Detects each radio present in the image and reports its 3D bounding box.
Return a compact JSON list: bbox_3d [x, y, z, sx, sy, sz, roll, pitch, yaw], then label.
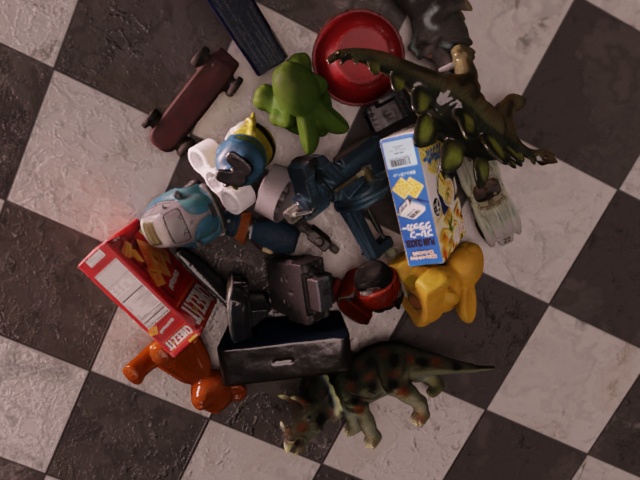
[{"bbox_3d":[-0.062,0.191,0.974,0.230,0.131,0.073,-5,104,-2],"label":"radio"}]

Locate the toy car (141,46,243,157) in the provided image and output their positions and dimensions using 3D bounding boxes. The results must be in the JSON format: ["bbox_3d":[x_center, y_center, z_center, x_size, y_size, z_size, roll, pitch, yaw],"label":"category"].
[{"bbox_3d":[-0.214,-0.233,0.909,0.089,0.053,0.202,38,103,-15],"label":"toy car"}]

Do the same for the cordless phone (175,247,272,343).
[{"bbox_3d":[-0.179,0.080,0.934,0.089,0.147,0.184,-46,103,1],"label":"cordless phone"}]

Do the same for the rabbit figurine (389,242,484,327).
[{"bbox_3d":[0.233,0.077,0.967,0.173,0.122,0.162,-34,115,-21],"label":"rabbit figurine"}]

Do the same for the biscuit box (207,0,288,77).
[{"bbox_3d":[-0.126,-0.353,0.827,0.063,0.059,0.202,-31,141,6],"label":"biscuit box"}]

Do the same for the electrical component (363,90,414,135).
[{"bbox_3d":[0.115,-0.214,0.893,0.075,0.119,0.047,-28,97,2],"label":"electrical component"}]

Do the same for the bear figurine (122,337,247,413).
[{"bbox_3d":[-0.240,0.257,0.989,0.120,0.132,0.195,-30,99,26],"label":"bear figurine"}]

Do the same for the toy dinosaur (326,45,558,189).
[{"bbox_3d":[0.205,-0.198,0.818,0.471,0.198,0.105,21,141,-25],"label":"toy dinosaur"}]

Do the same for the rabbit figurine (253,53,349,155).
[{"bbox_3d":[-0.036,-0.214,0.849,0.121,0.170,0.159,-33,91,4],"label":"rabbit figurine"}]

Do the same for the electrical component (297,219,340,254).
[{"bbox_3d":[-0.002,-0.003,0.966,0.094,0.063,0.021,39,99,-11],"label":"electrical component"}]

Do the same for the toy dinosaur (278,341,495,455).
[{"bbox_3d":[0.109,0.263,1.013,0.405,0.131,0.192,-30,103,-2],"label":"toy dinosaur"}]

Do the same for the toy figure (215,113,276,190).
[{"bbox_3d":[-0.121,-0.135,0.871,0.082,0.180,0.089,-27,116,14],"label":"toy figure"}]

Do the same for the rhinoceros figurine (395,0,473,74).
[{"bbox_3d":[0.190,-0.356,0.887,0.112,0.073,0.190,-32,102,4],"label":"rhinoceros figurine"}]

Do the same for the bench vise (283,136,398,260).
[{"bbox_3d":[0.056,-0.054,0.909,0.223,0.129,0.240,-44,116,-28],"label":"bench vise"}]

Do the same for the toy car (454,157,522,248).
[{"bbox_3d":[0.300,-0.080,0.965,0.073,0.056,0.201,-26,102,3],"label":"toy car"}]

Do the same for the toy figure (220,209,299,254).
[{"bbox_3d":[-0.116,-0.015,0.962,0.154,0.064,0.057,15,139,-1],"label":"toy figure"}]

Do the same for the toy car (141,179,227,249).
[{"bbox_3d":[-0.247,-0.033,0.907,0.162,0.103,0.109,-8,108,34],"label":"toy car"}]

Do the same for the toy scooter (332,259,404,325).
[{"bbox_3d":[0.082,0.103,0.970,0.184,0.075,0.135,-14,129,41],"label":"toy scooter"}]

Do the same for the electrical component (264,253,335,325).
[{"bbox_3d":[-0.034,0.084,0.950,0.058,0.134,0.114,-21,108,-40],"label":"electrical component"}]
